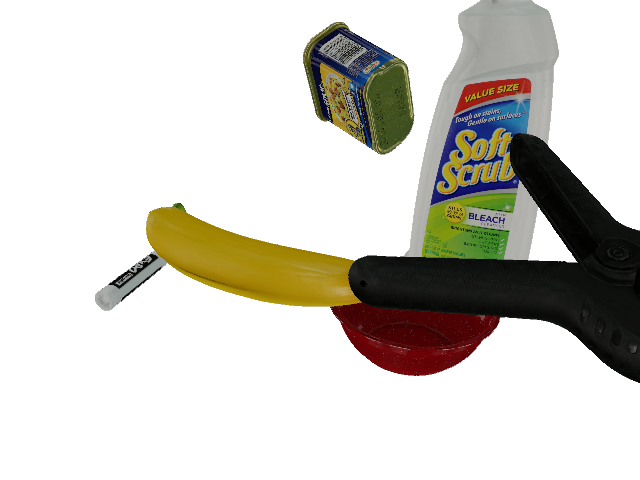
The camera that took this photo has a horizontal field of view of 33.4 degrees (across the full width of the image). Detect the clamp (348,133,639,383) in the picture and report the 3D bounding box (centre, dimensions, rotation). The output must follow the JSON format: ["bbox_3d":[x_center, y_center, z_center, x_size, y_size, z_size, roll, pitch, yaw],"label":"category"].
[{"bbox_3d":[0.129,0.023,0.510,0.164,0.036,0.210,-31,48,-33],"label":"clamp"}]

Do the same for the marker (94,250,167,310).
[{"bbox_3d":[-0.162,0.028,0.972,0.020,0.020,0.121,0,24,29],"label":"marker"}]

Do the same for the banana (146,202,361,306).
[{"bbox_3d":[-0.051,0.008,0.694,0.198,0.037,0.069,21,38,36],"label":"banana"}]

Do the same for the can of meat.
[{"bbox_3d":[0.038,-0.139,0.985,0.057,0.102,0.084,-38,52,-19],"label":"can of meat"}]

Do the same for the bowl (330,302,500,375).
[{"bbox_3d":[0.087,0.080,1.011,0.162,0.055,0.162,3,28,-2],"label":"bowl"}]

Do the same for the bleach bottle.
[{"bbox_3d":[0.124,-0.083,0.823,0.103,0.251,0.068,10,23,15],"label":"bleach bottle"}]
